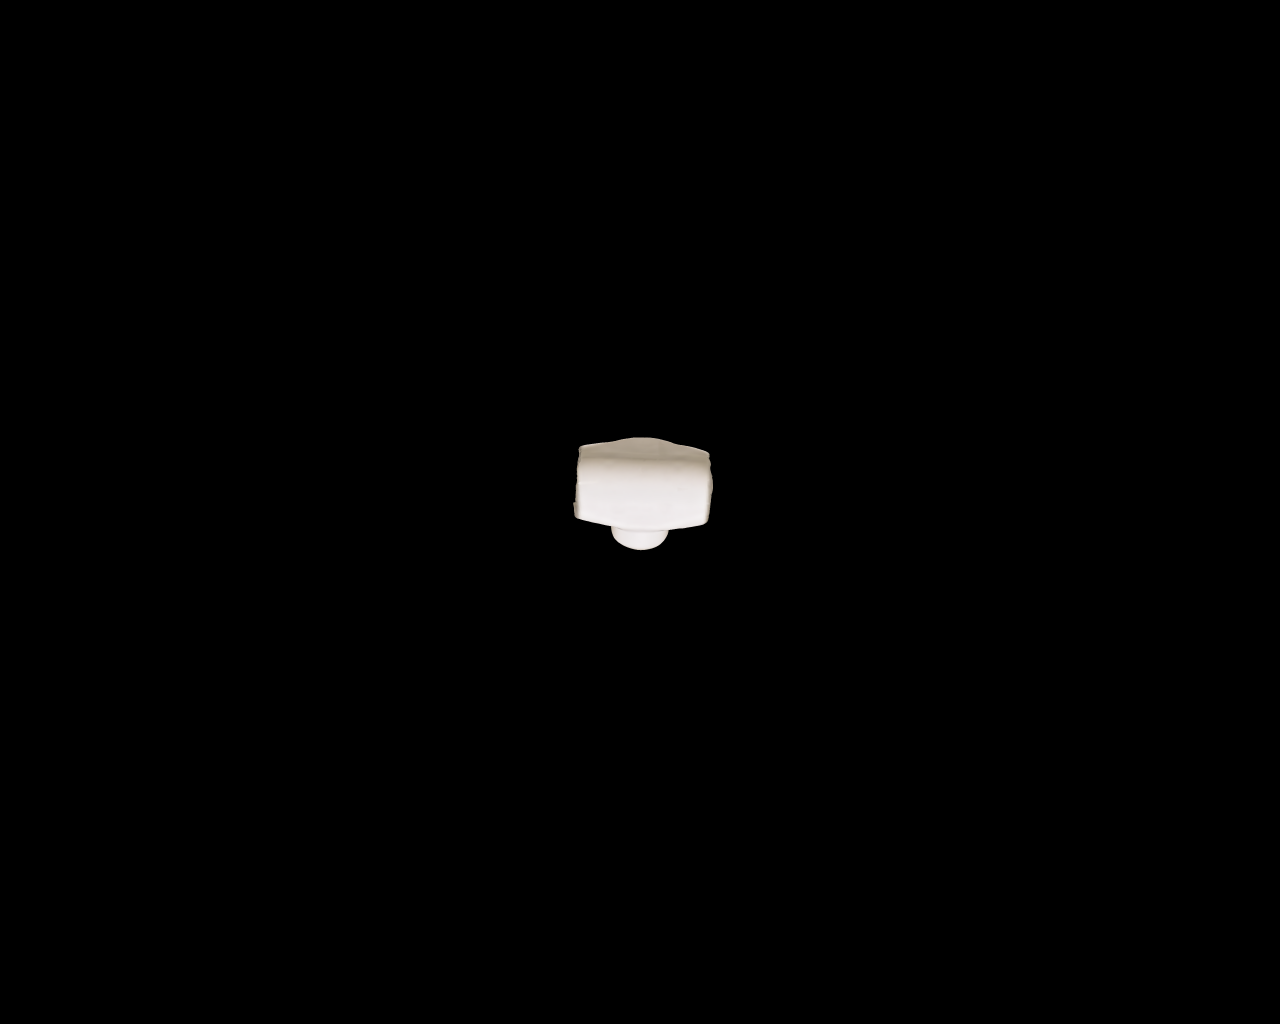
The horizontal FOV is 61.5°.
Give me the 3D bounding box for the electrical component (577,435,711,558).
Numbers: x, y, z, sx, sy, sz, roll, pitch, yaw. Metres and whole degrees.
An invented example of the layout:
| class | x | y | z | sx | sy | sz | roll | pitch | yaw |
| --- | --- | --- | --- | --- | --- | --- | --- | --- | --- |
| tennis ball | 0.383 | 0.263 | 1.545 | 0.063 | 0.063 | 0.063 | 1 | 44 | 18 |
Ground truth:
| class | x | y | z | sx | sy | sz | roll | pitch | yaw |
| --- | --- | --- | --- | --- | --- | --- | --- | --- | --- |
| electrical component | 0.001 | -0.003 | 0.650 | 0.077 | 0.079 | 0.044 | 2 | 40 | -2 |
